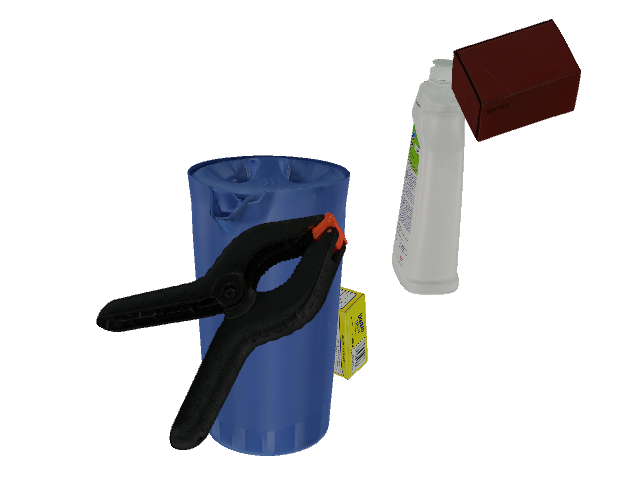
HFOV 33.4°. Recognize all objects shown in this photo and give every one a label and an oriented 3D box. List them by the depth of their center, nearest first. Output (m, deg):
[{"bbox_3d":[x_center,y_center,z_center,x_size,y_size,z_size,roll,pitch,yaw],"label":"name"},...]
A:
[{"bbox_3d":[-0.052,0.051,0.675,0.171,0.120,0.039,-31,-27,4],"label":"clamp"},{"bbox_3d":[0.141,-0.116,0.773,0.078,0.051,0.053,-18,-26,-4],"label":"foam brick"},{"bbox_3d":[-0.039,0.050,0.914,0.149,0.243,0.145,-6,18,-21],"label":"pitcher"},{"bbox_3d":[-0.034,0.080,1.158,0.176,0.093,0.048,19,38,31],"label":"sugar box"},{"bbox_3d":[0.126,-0.072,1.182,0.068,0.251,0.102,-1,25,-10],"label":"bleach bottle"}]
